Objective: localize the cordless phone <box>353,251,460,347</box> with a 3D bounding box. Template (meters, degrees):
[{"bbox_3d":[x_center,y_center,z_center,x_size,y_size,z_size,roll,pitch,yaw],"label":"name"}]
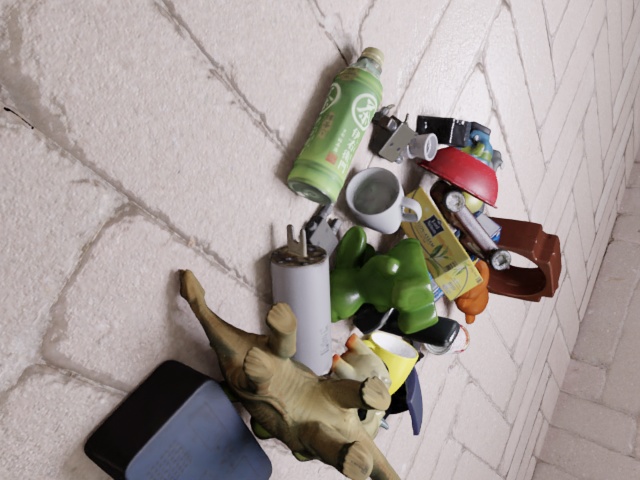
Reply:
[{"bbox_3d":[0.149,0.096,0.860,0.146,0.184,0.088,-50,133,-30],"label":"cordless phone"}]

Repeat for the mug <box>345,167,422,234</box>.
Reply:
[{"bbox_3d":[0.103,-0.051,0.822,0.107,0.110,0.081,52,51,-64],"label":"mug"}]

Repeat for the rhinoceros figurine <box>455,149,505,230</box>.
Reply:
[{"bbox_3d":[0.334,-0.105,1.133,0.112,0.073,0.190,29,79,-52],"label":"rhinoceros figurine"}]

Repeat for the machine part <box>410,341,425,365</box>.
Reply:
[{"bbox_3d":[0.192,0.176,1.068,0.084,0.039,0.138,-15,112,-56],"label":"machine part"}]

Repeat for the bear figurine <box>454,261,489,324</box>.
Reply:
[{"bbox_3d":[0.298,0.094,1.141,0.120,0.132,0.195,-64,160,-14],"label":"bear figurine"}]

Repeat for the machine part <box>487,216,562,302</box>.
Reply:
[{"bbox_3d":[0.422,0.042,1.189,0.087,0.202,0.200,-58,141,-26],"label":"machine part"}]

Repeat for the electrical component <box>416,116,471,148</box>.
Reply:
[{"bbox_3d":[0.231,-0.192,0.964,0.119,0.075,0.047,-6,107,-48],"label":"electrical component"}]

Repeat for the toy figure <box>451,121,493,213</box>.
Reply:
[{"bbox_3d":[0.293,-0.138,1.052,0.082,0.089,0.180,31,79,-48],"label":"toy figure"}]

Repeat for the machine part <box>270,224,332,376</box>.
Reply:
[{"bbox_3d":[-0.023,0.096,0.719,0.079,0.079,0.243,-26,121,-46],"label":"machine part"}]

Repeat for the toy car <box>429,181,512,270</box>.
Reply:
[{"bbox_3d":[0.260,-0.021,0.938,0.053,0.089,0.202,-40,105,4],"label":"toy car"}]

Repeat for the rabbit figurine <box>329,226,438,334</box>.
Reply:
[{"bbox_3d":[0.071,0.057,0.783,0.121,0.170,0.159,62,16,-60],"label":"rabbit figurine"}]

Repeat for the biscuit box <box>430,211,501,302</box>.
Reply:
[{"bbox_3d":[0.257,0.037,1.030,0.203,0.059,0.062,-41,152,-10],"label":"biscuit box"}]

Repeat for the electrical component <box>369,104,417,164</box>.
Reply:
[{"bbox_3d":[0.114,-0.167,0.847,0.102,0.045,0.078,9,123,-51],"label":"electrical component"}]

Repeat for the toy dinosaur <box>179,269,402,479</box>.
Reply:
[{"bbox_3d":[-0.008,0.209,0.644,0.471,0.198,0.105,48,58,-12],"label":"toy dinosaur"}]

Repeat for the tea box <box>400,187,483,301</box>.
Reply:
[{"bbox_3d":[0.194,0.005,0.902,0.068,0.170,0.098,-33,140,12],"label":"tea box"}]

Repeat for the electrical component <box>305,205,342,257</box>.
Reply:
[{"bbox_3d":[-0.002,-0.002,0.762,0.094,0.021,0.063,-58,140,-22],"label":"electrical component"}]

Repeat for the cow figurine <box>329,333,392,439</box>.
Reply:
[{"bbox_3d":[0.058,0.245,0.831,0.085,0.127,0.194,-37,156,-38],"label":"cow figurine"}]

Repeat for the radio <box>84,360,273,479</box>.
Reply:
[{"bbox_3d":[-0.146,0.251,0.615,0.131,0.073,0.229,-51,139,-32],"label":"radio"}]

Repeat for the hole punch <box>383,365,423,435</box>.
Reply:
[{"bbox_3d":[0.162,0.295,1.028,0.116,0.092,0.142,-48,132,-38],"label":"hole punch"}]
